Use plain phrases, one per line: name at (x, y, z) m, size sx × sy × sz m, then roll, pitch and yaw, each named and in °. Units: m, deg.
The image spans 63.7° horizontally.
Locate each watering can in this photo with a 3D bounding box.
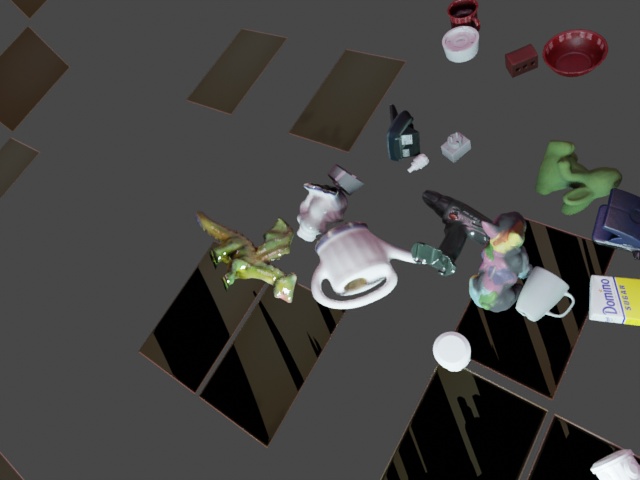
watering can at (0.130, 0.045, 1.306) m, size 0.349 × 0.101 × 0.229 m, roll -22°, pitch 55°, yaw -8°

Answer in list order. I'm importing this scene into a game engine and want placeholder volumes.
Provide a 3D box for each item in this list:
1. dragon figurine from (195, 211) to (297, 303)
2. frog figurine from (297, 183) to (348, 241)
dragon figurine at (-0.191, 0.016, 1.460) m, size 0.244 × 0.119 × 0.418 m, roll -22°, pitch 56°, yaw -13°
frog figurine at (0.004, -0.072, 1.433) m, size 0.138 × 0.124 × 0.158 m, roll 15°, pitch 105°, yaw 19°
